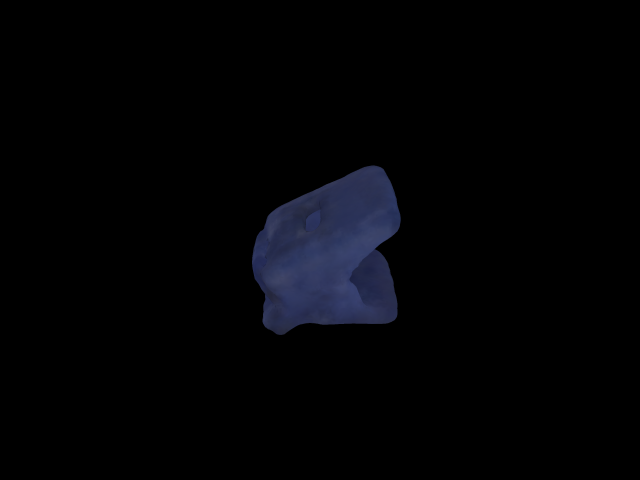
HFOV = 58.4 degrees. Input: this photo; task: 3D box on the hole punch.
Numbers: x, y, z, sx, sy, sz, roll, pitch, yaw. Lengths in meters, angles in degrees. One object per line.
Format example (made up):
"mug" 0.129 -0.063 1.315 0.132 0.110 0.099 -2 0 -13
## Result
"hole punch" 0.004 0.001 0.400 0.101 0.091 0.108 -1 28 -2
